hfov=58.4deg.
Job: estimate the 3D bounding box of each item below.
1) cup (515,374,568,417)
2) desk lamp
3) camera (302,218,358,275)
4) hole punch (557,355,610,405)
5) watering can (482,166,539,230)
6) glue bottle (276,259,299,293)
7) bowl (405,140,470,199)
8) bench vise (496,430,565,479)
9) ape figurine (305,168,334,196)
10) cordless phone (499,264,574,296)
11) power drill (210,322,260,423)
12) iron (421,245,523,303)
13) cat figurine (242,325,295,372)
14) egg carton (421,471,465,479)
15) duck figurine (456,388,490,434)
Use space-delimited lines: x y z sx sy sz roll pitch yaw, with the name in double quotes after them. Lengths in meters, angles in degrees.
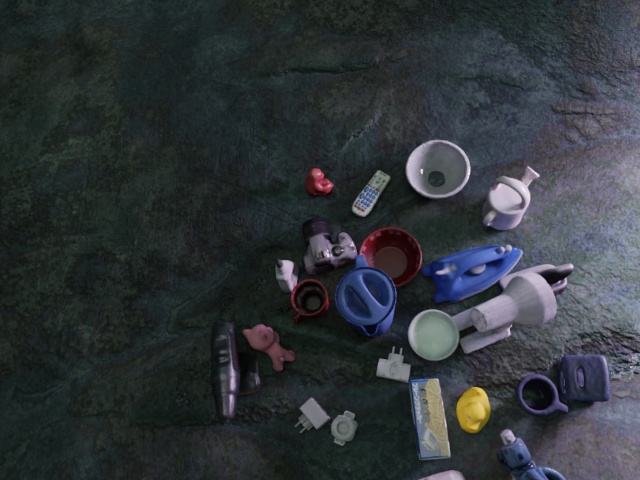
0.498 0.362 1.305 0.117 0.095 0.092 24 77 15 "cup"
0.416 0.172 1.315 0.203 0.214 0.118 -25 70 0 "desk lamp"
0.014 0.005 1.486 0.143 0.101 0.137 -17 70 2 "camera"
0.598 0.319 1.307 0.101 0.091 0.108 0 72 8 "hole punch"
0.465 -0.108 1.410 0.100 0.194 0.173 20 76 14 "watering can"
-0.089 0.079 1.438 0.037 0.173 0.078 4 73 10 "glue bottle"
0.309 -0.175 1.517 0.167 0.075 0.167 -2 72 7 "bowl"
0.438 0.510 1.199 0.121 0.220 0.207 -44 72 -7 "bench vise"
-0.008 -0.163 1.549 0.076 0.092 0.077 -25 70 0 "ape figurine"
0.509 0.093 1.343 0.147 0.185 0.094 -20 70 1 "cordless phone"
-0.205 0.316 1.359 0.075 0.208 0.229 -12 71 5 "power drill"
0.384 0.057 1.396 0.258 0.141 0.118 -23 70 0 "iron"
-0.128 0.259 1.415 0.067 0.118 0.127 -43 71 -7 "cat figurine"
0.263 0.583 1.279 0.150 0.069 0.107 -20 70 1 "egg carton"
0.356 0.392 1.320 0.077 0.086 0.104 12 74 12 "duck figurine"
